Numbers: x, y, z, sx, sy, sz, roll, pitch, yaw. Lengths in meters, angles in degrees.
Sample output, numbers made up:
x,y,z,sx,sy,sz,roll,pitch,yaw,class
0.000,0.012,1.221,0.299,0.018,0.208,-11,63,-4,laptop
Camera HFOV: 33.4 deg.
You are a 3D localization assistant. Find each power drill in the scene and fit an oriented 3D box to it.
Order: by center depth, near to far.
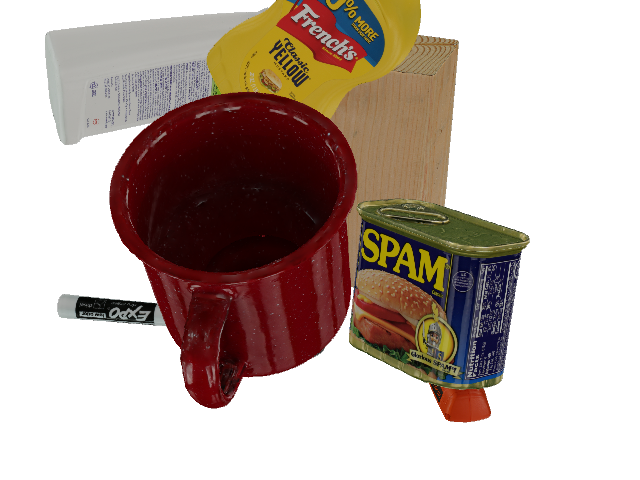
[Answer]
x,y,z,sx,sy,sz,roll,pitch,yaw,class
0.156,0.098,1.150,0.057,0.188,0.184,-2,25,-5,power drill

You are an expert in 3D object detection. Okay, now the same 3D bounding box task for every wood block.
x,y,z,sx,sy,sz,roll,pitch,yaw,class
0.057,-0.065,0.913,0.091,0.206,0.090,11,31,17,wood block

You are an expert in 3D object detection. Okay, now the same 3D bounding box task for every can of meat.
x,y,z,sx,sy,sz,roll,pitch,yaw,class
0.063,0.029,0.604,0.057,0.084,0.102,-7,19,-38,can of meat

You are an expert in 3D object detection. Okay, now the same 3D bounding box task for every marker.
x,y,z,sx,sy,sz,roll,pitch,yaw,class
-0.145,0.056,0.829,0.121,0.020,0.020,4,1,10,marker

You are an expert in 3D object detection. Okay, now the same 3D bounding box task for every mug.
x,y,z,sx,sy,sz,roll,pitch,yaw,class
-0.031,0.011,0.421,0.093,0.117,0.081,4,-36,8,mug

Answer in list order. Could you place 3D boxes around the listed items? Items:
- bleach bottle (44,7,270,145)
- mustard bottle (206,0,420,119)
x,y,z,sx,sy,sz,roll,pitch,yaw,class
-0.108,-0.151,0.933,0.250,0.068,0.103,-11,-30,-17,bleach bottle
0.011,-0.147,0.732,0.192,0.096,0.058,-36,3,36,mustard bottle
